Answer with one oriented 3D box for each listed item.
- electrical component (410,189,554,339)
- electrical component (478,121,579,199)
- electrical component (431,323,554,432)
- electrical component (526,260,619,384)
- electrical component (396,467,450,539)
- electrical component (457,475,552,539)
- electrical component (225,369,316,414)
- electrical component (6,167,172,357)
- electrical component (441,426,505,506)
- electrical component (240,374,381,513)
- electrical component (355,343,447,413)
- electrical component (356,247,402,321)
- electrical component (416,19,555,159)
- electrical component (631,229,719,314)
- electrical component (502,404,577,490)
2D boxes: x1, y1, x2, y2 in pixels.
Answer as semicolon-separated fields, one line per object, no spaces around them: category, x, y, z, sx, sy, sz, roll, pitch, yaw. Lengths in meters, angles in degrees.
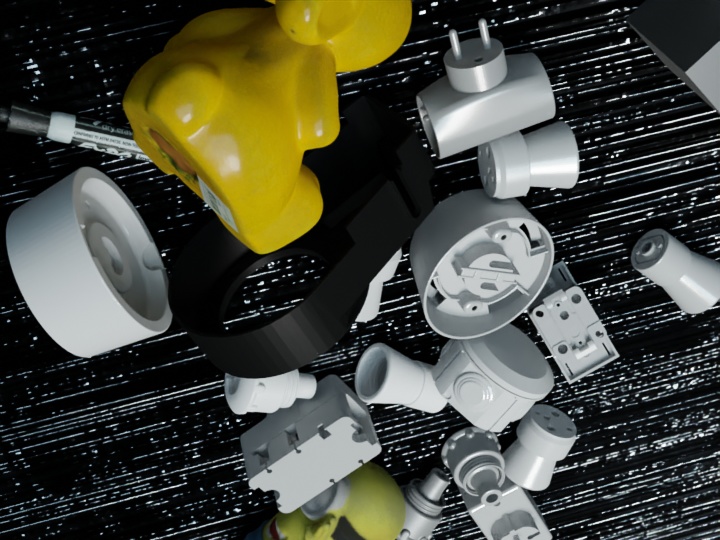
electrical component;0.082;-0.004;0.731;0.099;0.064;0.099;-8;126;-11
electrical component;0.110;-0.071;0.704;0.055;0.045;0.045;-10;126;-8
electrical component;0.096;0.073;0.781;0.080;0.080;0.051;21;122;-27
electrical component;0.148;0.038;0.772;0.042;0.064;0.081;-31;86;7
electrical component;0.049;0.189;0.870;0.048;0.048;0.062;26;107;-29
electrical component;0.126;0.211;0.887;0.047;0.075;0.083;-29;127;5
electrical component;-0.062;0.080;0.763;0.062;0.048;0.048;9;121;-30
electrical component;-0.166;0.000;0.640;0.060;0.108;0.108;-24;127;9
electrical component;0.094;0.158;0.849;0.048;0.062;0.048;-8;126;-11
electrical component;-0.038;0.125;0.793;0.089;0.055;0.050;-35;126;10
electrical component;0.035;0.083;0.794;0.065;0.044;0.044;19;117;-32
electrical component;0.000;0.000;0.723;0.045;0.045;0.055;10;120;-22
electrical component;0.074;-0.116;0.663;0.077;0.043;0.079;-20;127;-2
electrical component;0.232;-0.002;0.790;0.065;0.044;0.044;31;111;-26
electrical component;0.143;0.142;0.863;0.045;0.045;0.055;11;120;-23
